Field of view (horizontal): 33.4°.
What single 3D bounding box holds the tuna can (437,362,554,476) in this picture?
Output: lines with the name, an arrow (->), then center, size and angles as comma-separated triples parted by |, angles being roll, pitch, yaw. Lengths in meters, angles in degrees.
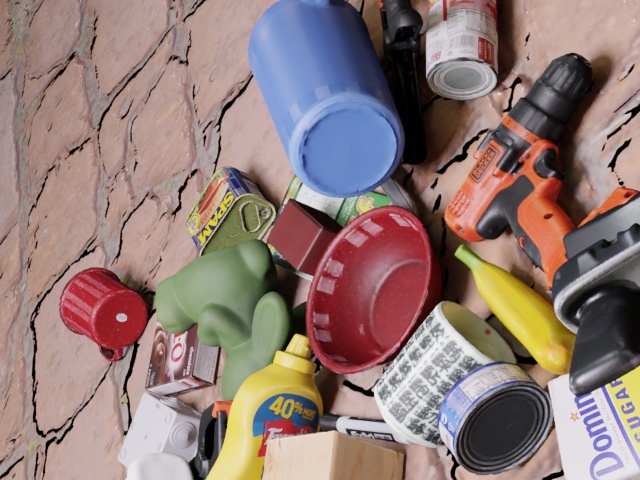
tuna can -> 0.134, 0.136, 0.816 | 0.086, 0.086, 0.034 | -56, 35, 13

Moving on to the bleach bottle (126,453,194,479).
bleach bottle -> -0.204, 0.325, 1.123 | 0.251, 0.067, 0.102 | -52, 46, 42

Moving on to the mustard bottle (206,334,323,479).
mustard bottle -> -0.045, 0.182, 1.006 | 0.058, 0.096, 0.191 | 8, 76, 52

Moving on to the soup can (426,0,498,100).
soup can -> 0.136, -0.194, 1.016 | 0.069, 0.068, 0.102 | -23, 54, 43

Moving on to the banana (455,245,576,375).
banana -> 0.161, 0.063, 0.826 | 0.037, 0.069, 0.198 | -60, 23, 11

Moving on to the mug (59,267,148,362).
mug -> -0.271, 0.101, 1.355 | 0.082, 0.093, 0.117 | 22, 119, 49

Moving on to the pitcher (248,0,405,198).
pitcher -> 0.006, -0.134, 1.058 | 0.145, 0.149, 0.243 | -36, 32, 13

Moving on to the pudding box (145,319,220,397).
pudding box -> -0.154, 0.118, 1.228 | 0.090, 0.039, 0.113 | -21, 54, 44

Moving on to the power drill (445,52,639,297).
power drill -> 0.197, -0.045, 0.866 | 0.184, 0.057, 0.188 | -58, 33, 17

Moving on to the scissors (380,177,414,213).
scissors -> 0.067, -0.085, 1.073 | 0.096, 0.016, 0.202 | -59, 32, 3

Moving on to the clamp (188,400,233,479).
clamp -> -0.110, 0.223, 1.078 | 0.120, 0.039, 0.171 | 44, 127, 51

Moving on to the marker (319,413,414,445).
marker -> 0.041, 0.170, 0.969 | 0.121, 0.020, 0.020 | -4, 67, 51

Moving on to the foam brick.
foam brick -> -0.007, 0.001, 1.073 | 0.051, 0.052, 0.078 | -61, 35, 10

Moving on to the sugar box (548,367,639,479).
sugar box -> 0.242, 0.110, 0.728 | 0.177, 0.048, 0.093 | -33, 47, 35

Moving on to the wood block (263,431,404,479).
wood block -> 0.003, 0.276, 0.898 | 0.091, 0.090, 0.206 | -19, 56, 45

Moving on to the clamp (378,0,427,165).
clamp -> 0.081, -0.200, 1.056 | 0.164, 0.036, 0.210 | 85, -179, -47

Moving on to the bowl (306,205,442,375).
bowl -> 0.060, 0.052, 0.982 | 0.162, 0.055, 0.162 | -29, 50, 40

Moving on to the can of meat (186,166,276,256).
can of meat -> -0.107, -0.025, 1.237 | 0.102, 0.057, 0.084 | -55, 34, 14
